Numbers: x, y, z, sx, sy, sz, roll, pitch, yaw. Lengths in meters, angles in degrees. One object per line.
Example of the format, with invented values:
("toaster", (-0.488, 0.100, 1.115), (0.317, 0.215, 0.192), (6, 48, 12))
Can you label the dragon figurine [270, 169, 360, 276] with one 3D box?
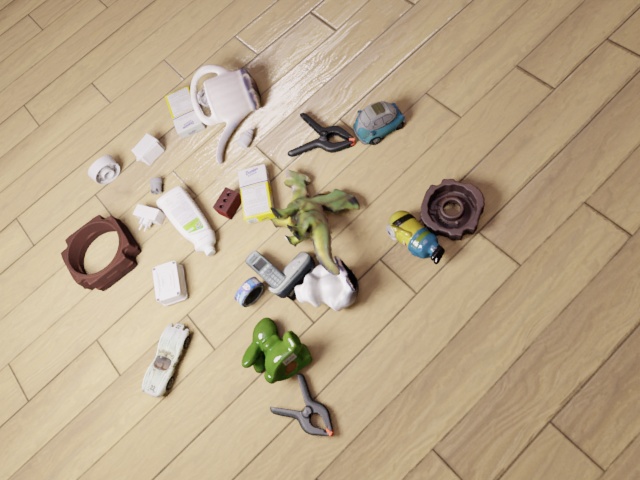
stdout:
("dragon figurine", (0.004, -0.074, 1.463), (0.245, 0.119, 0.416), (-32, 54, -21))

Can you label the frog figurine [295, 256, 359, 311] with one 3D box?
("frog figurine", (0.020, 0.134, 1.393), (0.158, 0.138, 0.122), (-34, -12, 14))

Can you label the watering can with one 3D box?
("watering can", (-0.300, -0.437, 1.714), (0.224, 0.350, 0.103), (-19, -10, -1))
